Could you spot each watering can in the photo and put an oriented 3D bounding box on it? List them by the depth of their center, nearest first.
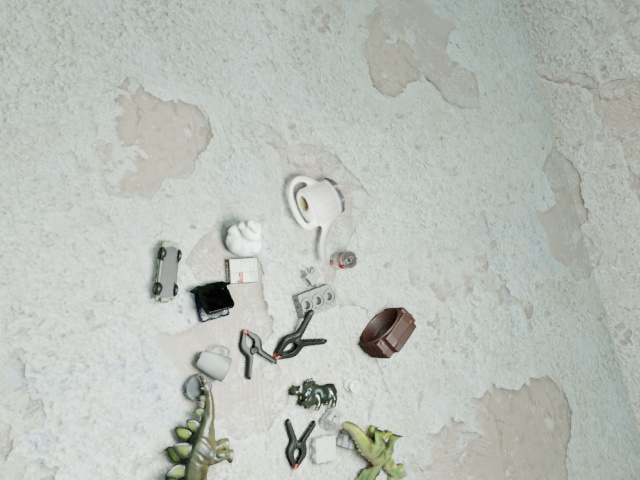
[{"bbox_3d":[0.006,-0.100,1.993,0.227,0.103,0.347,-28,94,-31],"label":"watering can"}]

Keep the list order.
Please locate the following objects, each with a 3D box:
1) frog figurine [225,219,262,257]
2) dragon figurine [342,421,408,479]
[{"bbox_3d":[-0.256,-0.005,1.794,0.136,0.158,0.124,48,64,-15],"label":"frog figurine"},{"bbox_3d":[0.188,0.817,1.917,0.407,0.122,0.245,26,77,-33],"label":"dragon figurine"}]
